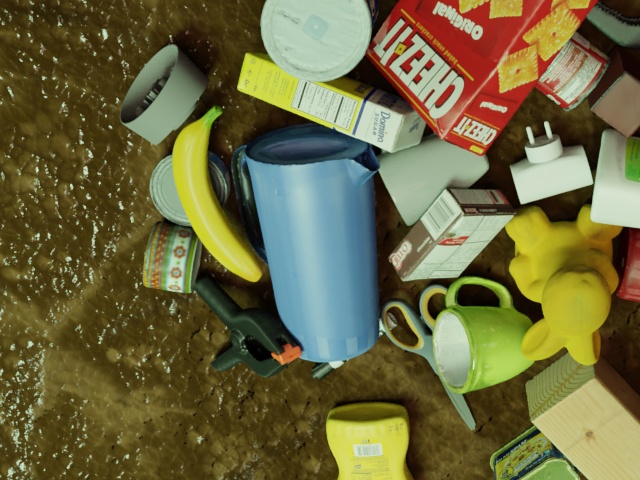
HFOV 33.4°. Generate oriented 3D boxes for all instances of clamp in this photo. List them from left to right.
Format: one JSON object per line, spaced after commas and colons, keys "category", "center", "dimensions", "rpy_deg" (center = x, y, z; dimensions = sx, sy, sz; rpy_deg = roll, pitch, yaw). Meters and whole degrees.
{"category": "clamp", "center": [-0.086, 0.098, 1.187], "dimensions": [0.172, 0.039, 0.120], "rpy_deg": [1, 116, 51]}
{"category": "clamp", "center": [0.351, -0.221, 1.054], "dimensions": [0.210, 0.036, 0.164], "rpy_deg": [3, 117, 9]}

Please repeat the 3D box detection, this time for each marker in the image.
{"category": "marker", "center": [0.038, 0.125, 1.235], "dimensions": [0.121, 0.020, 0.020], "rpy_deg": [-38, 102, 18]}

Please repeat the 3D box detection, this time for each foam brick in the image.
{"category": "foam brick", "center": [0.302, -0.149, 1.064], "dimensions": [0.053, 0.078, 0.051], "rpy_deg": [34, 119, -9]}

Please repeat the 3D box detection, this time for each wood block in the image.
{"category": "wood block", "center": [0.336, 0.226, 1.201], "dimensions": [0.091, 0.090, 0.206], "rpy_deg": [-40, 102, 20]}

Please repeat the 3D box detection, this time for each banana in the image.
{"category": "banana", "center": [-0.116, -0.043, 1.135], "dimensions": [0.070, 0.037, 0.198], "rpy_deg": [-3, 113, 29]}

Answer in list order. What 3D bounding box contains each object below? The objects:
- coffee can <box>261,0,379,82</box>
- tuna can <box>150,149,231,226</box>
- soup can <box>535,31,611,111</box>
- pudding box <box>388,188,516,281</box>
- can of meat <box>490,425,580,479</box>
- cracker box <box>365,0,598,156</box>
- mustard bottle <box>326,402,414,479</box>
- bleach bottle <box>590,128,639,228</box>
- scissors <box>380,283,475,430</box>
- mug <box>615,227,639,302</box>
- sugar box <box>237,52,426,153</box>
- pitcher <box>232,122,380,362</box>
{"category": "coffee can", "center": [0.003, -0.220, 1.040], "dimensions": [0.103, 0.140, 0.103], "rpy_deg": [2, 111, 6]}
{"category": "tuna can", "center": [-0.142, -0.060, 1.176], "dimensions": [0.086, 0.033, 0.086], "rpy_deg": [2, 111, 6]}
{"category": "soup can", "center": [0.228, -0.186, 1.065], "dimensions": [0.102, 0.068, 0.069], "rpy_deg": [36, 111, -7]}
{"category": "pudding box", "center": [0.139, -0.005, 1.124], "dimensions": [0.114, 0.089, 0.039], "rpy_deg": [-51, 56, 36]}
{"category": "can of meat", "center": [0.248, 0.267, 1.231], "dimensions": [0.102, 0.084, 0.057], "rpy_deg": [-40, 102, 18]}
{"category": "cracker box", "center": [0.154, -0.215, 1.010], "dimensions": [0.072, 0.164, 0.214], "rpy_deg": [17, 118, -41]}
{"category": "mustard bottle", "center": [0.065, 0.289, 1.274], "dimensions": [0.096, 0.058, 0.191], "rpy_deg": [-5, 110, 8]}
{"category": "bleach bottle", "center": [0.402, -0.047, 1.057], "dimensions": [0.251, 0.102, 0.068], "rpy_deg": [8, 138, 14]}
{"category": "scissors", "center": [0.149, 0.128, 1.223], "dimensions": [0.096, 0.016, 0.201], "rpy_deg": [-42, 111, 7]}
{"category": "mug", "center": [0.361, 0.016, 1.125], "dimensions": [0.081, 0.093, 0.117], "rpy_deg": [9, 81, 8]}
{"category": "sugar box", "center": [0.014, -0.141, 1.068], "dimensions": [0.176, 0.093, 0.048], "rpy_deg": [21, 108, 17]}
{"category": "pitcher", "center": [-0.008, 0.001, 1.144], "dimensions": [0.145, 0.149, 0.243], "rpy_deg": [-9, 114, -6]}
